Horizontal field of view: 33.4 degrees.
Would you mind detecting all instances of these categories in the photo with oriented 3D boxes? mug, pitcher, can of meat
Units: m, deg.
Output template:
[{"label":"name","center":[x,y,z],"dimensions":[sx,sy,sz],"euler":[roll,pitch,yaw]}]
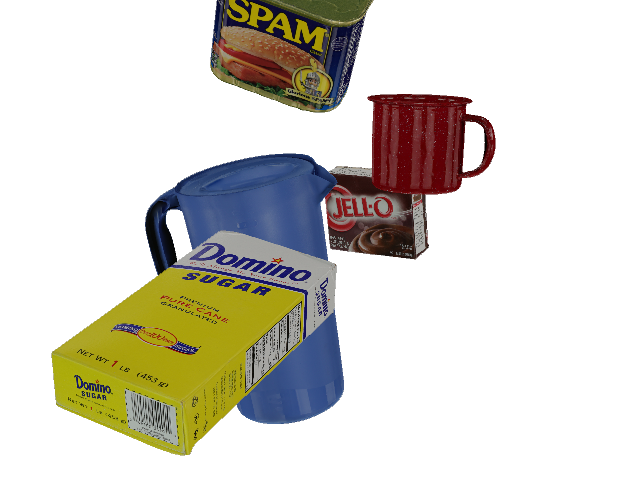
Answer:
[{"label":"mug","center":[0.098,-0.086,0.950],"dimensions":[0.117,0.081,0.093],"euler":[6,13,22]},{"label":"pitcher","center":[-0.060,0.047,1.016],"dimensions":[0.144,0.243,0.149],"euler":[-21,20,-31]},{"label":"can of meat","center":[-0.022,-0.141,0.711],"dimensions":[0.102,0.057,0.084],"euler":[22,-41,7]}]

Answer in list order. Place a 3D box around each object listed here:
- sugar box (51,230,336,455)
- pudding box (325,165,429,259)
[{"label":"sugar box","center":[-0.071,0.054,0.655],"dimensions":[0.093,0.048,0.176],"euler":[17,35,23]},{"label":"pudding box","center":[0.061,-0.032,1.170],"dimensions":[0.114,0.090,0.039],"euler":[6,24,30]}]
